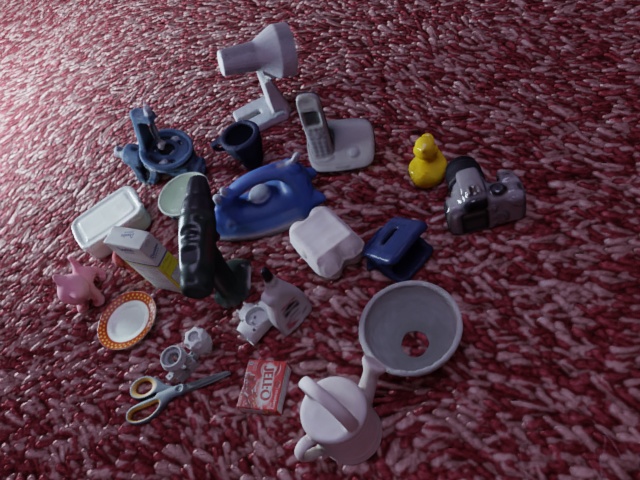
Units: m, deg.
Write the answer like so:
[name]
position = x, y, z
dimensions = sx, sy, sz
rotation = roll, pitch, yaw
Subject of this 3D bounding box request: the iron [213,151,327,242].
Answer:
[iron]
position = -0.126, -0.088, 1.159
dimensions = 0.258, 0.142, 0.118
rotation = -22, 51, 3

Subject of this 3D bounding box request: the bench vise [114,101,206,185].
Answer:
[bench vise]
position = -0.387, -0.207, 1.285
dimensions = 0.207, 0.220, 0.121
rotation = -13, 52, 10

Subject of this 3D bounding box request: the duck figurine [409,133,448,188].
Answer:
[duck figurine]
position = 0.210, -0.163, 1.132
dimensions = 0.077, 0.086, 0.104
rotation = 1, 56, 20

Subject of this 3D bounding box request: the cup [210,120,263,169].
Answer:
[cup]
position = -0.178, -0.204, 1.290
dimensions = 0.117, 0.095, 0.091
rotation = -14, 52, 9

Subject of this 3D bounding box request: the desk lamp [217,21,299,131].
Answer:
[desk lamp]
position = -0.134, -0.374, 1.321
dimensions = 0.203, 0.214, 0.117
rotation = -27, 51, -1

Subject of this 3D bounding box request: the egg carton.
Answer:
[egg carton]
position = 0.010, 0.004, 1.092
dimensions = 0.107, 0.070, 0.150
rotation = -38, 52, -10

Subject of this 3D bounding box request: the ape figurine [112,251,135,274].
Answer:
[ape figurine]
position = -0.411, 0.015, 1.216
dimensions = 0.077, 0.092, 0.076
rotation = -21, 51, 4

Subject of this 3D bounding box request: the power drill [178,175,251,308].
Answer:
[power drill]
position = -0.200, 0.023, 1.062
dimensions = 0.075, 0.209, 0.229
rotation = -11, 53, 12

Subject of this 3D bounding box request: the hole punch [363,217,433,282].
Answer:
[hole punch]
position = 0.134, 0.009, 1.031
dimensions = 0.100, 0.091, 0.109
rotation = 31, 70, 34

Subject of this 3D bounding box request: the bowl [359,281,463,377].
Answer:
[bowl]
position = 0.150, 0.154, 0.932
dimensions = 0.167, 0.075, 0.167
rotation = -9, 53, 13

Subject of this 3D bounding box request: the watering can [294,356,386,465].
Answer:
[watering can]
position = 0.027, 0.244, 0.833
dimensions = 0.100, 0.194, 0.173
rotation = 12, 60, 26

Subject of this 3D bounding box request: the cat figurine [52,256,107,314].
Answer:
[cat figurine]
position = -0.498, 0.090, 1.176
dimensions = 0.067, 0.118, 0.127
rotation = -21, 51, 4

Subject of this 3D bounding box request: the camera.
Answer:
[camera]
position = 0.289, -0.099, 1.048
dimensions = 0.143, 0.101, 0.136
rotation = -14, 52, 9

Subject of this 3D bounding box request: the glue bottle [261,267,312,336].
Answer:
[glue bottle]
position = -0.069, 0.097, 0.986
dimensions = 0.037, 0.173, 0.078
rotation = 29, 69, 33

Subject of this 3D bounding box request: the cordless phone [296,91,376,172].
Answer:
[cordless phone]
position = 0.032, -0.229, 1.178
dimensions = 0.147, 0.185, 0.094
rotation = -6, 54, 15
